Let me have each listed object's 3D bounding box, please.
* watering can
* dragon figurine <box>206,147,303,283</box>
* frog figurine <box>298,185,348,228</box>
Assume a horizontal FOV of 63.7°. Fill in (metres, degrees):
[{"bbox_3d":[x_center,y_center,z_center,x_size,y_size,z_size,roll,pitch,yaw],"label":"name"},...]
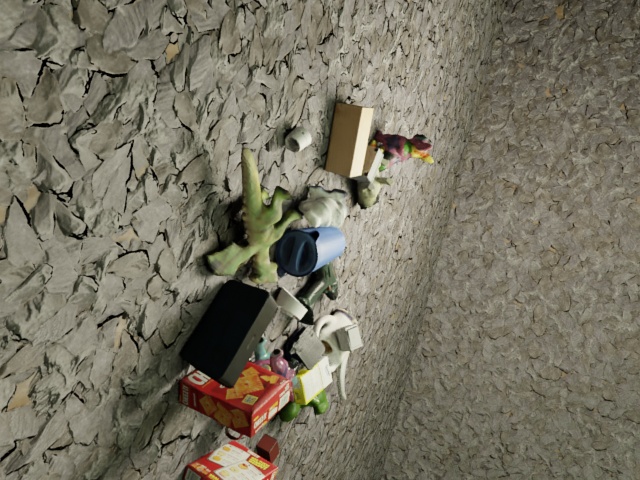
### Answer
[{"bbox_3d":[0.069,0.406,1.906,0.104,0.342,0.228,0,34,39],"label":"watering can"},{"bbox_3d":[-0.170,-0.016,1.207,0.123,0.246,0.402,25,-19,30],"label":"dragon figurine"},{"bbox_3d":[0.004,-0.074,1.465,0.137,0.163,0.120,26,-48,-8],"label":"frog figurine"}]
